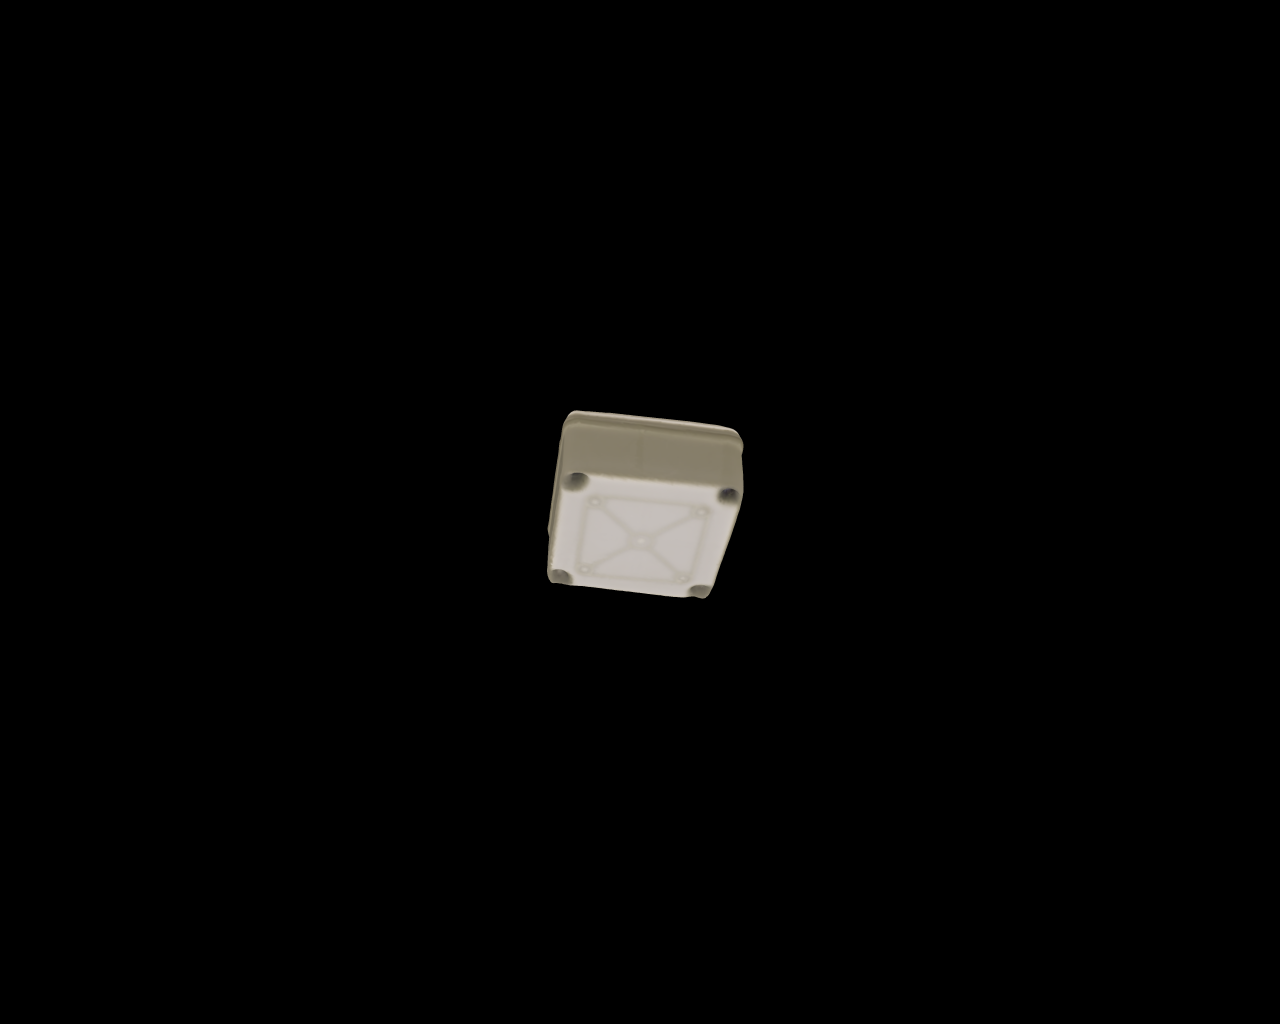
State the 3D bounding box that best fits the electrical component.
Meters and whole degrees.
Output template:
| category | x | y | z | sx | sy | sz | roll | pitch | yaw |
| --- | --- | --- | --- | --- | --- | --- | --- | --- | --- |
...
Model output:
| category | x | y | z | sx | sy | sz | roll | pitch | yaw |
| --- | --- | --- | --- | --- | --- | --- | --- | --- | --- |
| electrical component | 0.001 | -0.003 | 0.650 | 0.109 | 0.056 | 0.108 | 6 | -43 | -7 |
